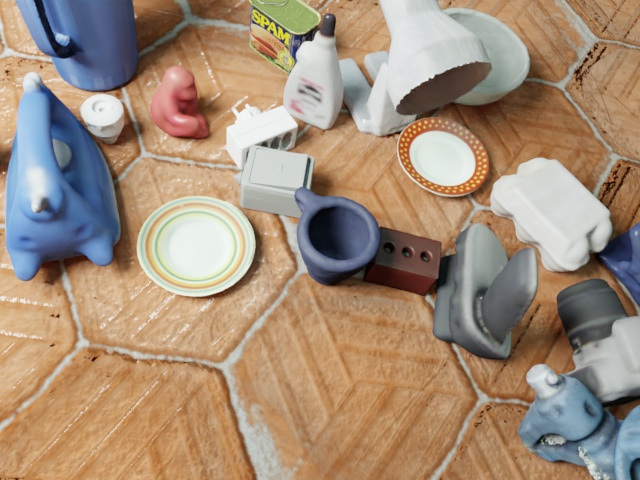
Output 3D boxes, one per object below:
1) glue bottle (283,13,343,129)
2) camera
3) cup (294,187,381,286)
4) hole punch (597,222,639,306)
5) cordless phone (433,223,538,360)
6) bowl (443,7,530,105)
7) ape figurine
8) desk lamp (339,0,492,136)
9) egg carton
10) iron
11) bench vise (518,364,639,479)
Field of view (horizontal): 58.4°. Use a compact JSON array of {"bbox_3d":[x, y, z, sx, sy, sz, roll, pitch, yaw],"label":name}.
[{"bbox_3d":[-0.002,-0.215,0.721,0.078,0.173,0.037,22,60,3],"label":"glue bottle"},{"bbox_3d":[0.340,0.110,0.647,0.143,0.101,0.136,-7,63,-13],"label":"camera"},{"bbox_3d":[0.006,0.002,0.650,0.092,0.095,0.117,-34,72,-24],"label":"cup"},{"bbox_3d":[0.431,0.016,0.719,0.109,0.091,0.101,-27,69,-22],"label":"hole punch"},{"bbox_3d":[0.193,0.036,0.612,0.094,0.185,0.147,9,61,-4],"label":"cordless phone"},{"bbox_3d":[0.212,-0.254,0.836,0.167,0.075,0.167,4,61,-8],"label":"bowl"},{"bbox_3d":[-0.175,-0.177,0.717,0.076,0.092,0.078,12,61,-3],"label":"ape figurine"},{"bbox_3d":[0.103,-0.225,0.722,0.118,0.213,0.203,-18,66,-18],"label":"desk lamp"},{"bbox_3d":[0.295,-0.034,0.734,0.107,0.069,0.150,-32,71,-24],"label":"egg carton"},{"bbox_3d":[-0.297,-0.094,0.622,0.119,0.141,0.258,-12,64,-15],"label":"iron"},{"bbox_3d":[0.293,0.193,0.525,0.207,0.220,0.121,22,60,3],"label":"bench vise"}]
